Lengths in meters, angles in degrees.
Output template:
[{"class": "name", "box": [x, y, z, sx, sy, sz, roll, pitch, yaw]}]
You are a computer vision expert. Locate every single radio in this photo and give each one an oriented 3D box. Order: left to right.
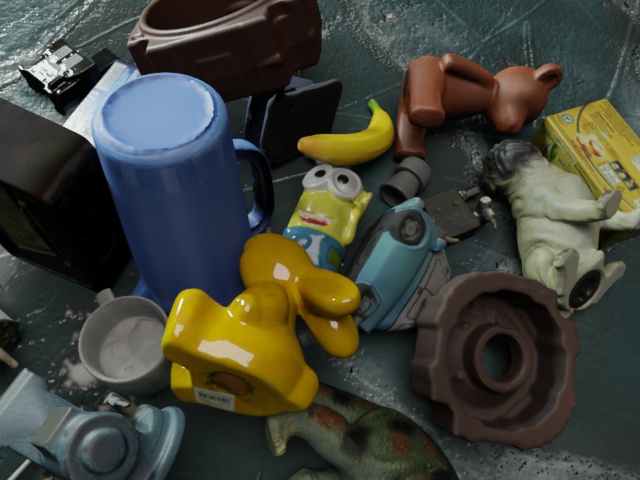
[{"class": "radio", "box": [-0.269, -0.033, 0.525, 0.131, 0.229, 0.073, 24, 65, 3]}]

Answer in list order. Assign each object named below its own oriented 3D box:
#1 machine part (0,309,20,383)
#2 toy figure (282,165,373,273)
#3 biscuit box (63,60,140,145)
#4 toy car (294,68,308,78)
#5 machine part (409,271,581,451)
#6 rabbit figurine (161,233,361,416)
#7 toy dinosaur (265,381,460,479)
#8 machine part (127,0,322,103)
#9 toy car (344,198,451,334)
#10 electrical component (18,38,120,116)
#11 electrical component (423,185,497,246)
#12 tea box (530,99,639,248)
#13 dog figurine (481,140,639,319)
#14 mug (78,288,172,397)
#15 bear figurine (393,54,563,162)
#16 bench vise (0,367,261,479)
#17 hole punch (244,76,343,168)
[{"class": "machine part", "box": [-0.398, 0.064, 0.549, 0.243, 0.079, 0.079, 34, 66, 15]}, {"class": "toy figure", "box": [-0.005, -0.003, 0.607, 0.082, 0.089, 0.180, 22, 71, -9]}, {"class": "biscuit box", "box": [-0.272, -0.131, 0.666, 0.059, 0.062, 0.202, 21, 63, 8]}, {"class": "toy car", "box": [-0.090, -0.291, 0.754, 0.056, 0.073, 0.202, -35, 69, -23]}, {"class": "machine part", "box": [0.172, 0.116, 0.534, 0.179, 0.056, 0.179, 2, 82, -17]}, {"class": "rabbit figurine", "box": [-0.044, 0.059, 0.484, 0.162, 0.121, 0.173, 4, 43, 9]}, {"class": "toy dinosaur", "box": [0.065, 0.237, 0.471, 0.192, 0.131, 0.405, -8, 58, -21]}, {"class": "machine part", "box": [-0.103, -0.243, 0.615, 0.201, 0.087, 0.201, -11, 42, 12]}, {"class": "toy car", "box": [0.086, 0.041, 0.579, 0.103, 0.109, 0.161, 32, 73, -7]}, {"class": "electrical component", "box": [-0.328, -0.230, 0.724, 0.075, 0.047, 0.119, 41, 69, 16]}, {"class": "electrical component", "box": [0.163, -0.028, 0.648, 0.102, 0.045, 0.078, -15, 66, -11]}, {"class": "tea box", "box": [0.355, -0.086, 0.677, 0.098, 0.068, 0.170, -17, 63, -12]}, {"class": "dog figurine", "box": [0.254, -0.019, 0.638, 0.172, 0.121, 0.191, -59, 38, 7]}, {"class": "mug", "box": [-0.183, 0.104, 0.525, 0.081, 0.107, 0.110, -36, 65, -20]}, {"class": "bear figurine", "box": [0.201, -0.165, 0.686, 0.196, 0.120, 0.132, 10, 66, -4]}, {"class": "bench vise", "box": [-0.166, 0.204, 0.456, 0.240, 0.224, 0.129, 41, 45, -18]}, {"class": "hole punch", "box": [-0.049, -0.164, 0.663, 0.116, 0.142, 0.092, -30, 69, -32]}]
